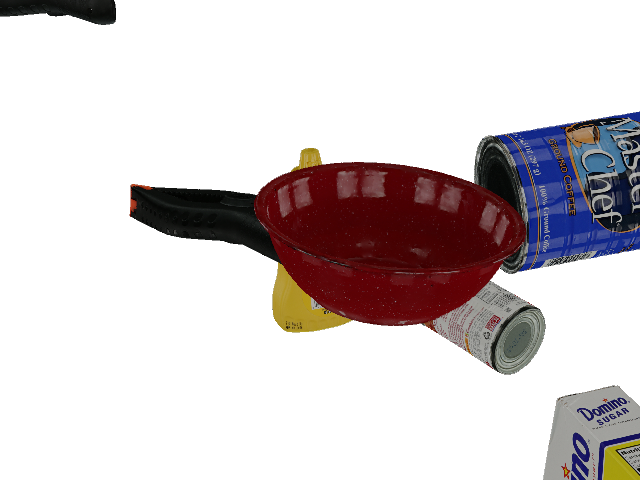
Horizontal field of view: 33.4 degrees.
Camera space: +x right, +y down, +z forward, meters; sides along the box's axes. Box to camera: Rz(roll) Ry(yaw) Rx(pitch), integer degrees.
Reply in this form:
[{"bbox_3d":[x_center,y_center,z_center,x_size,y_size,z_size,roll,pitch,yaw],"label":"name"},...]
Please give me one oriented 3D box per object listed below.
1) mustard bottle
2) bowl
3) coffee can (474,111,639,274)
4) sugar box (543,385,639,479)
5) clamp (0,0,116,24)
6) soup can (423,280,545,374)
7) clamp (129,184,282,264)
[{"bbox_3d":[-0.007,-0.003,1.121,0.096,0.192,0.058,-10,22,-18],"label":"mustard bottle"},{"bbox_3d":[0.039,0.006,0.644,0.162,0.055,0.162,4,24,-2],"label":"bowl"},{"bbox_3d":[0.196,-0.037,0.783,0.140,0.103,0.103,-10,1,-8],"label":"coffee can"},{"bbox_3d":[0.168,0.156,0.503,0.048,0.093,0.176,-9,28,-21],"label":"sugar box"},{"bbox_3d":[-0.186,-0.191,0.806,0.172,0.039,0.120,13,25,29],"label":"clamp"},{"bbox_3d":[0.144,0.069,0.967,0.068,0.068,0.102,0,22,-41],"label":"soup can"},{"bbox_3d":[-0.060,-0.014,0.812,0.210,0.036,0.164,8,13,17],"label":"clamp"}]
